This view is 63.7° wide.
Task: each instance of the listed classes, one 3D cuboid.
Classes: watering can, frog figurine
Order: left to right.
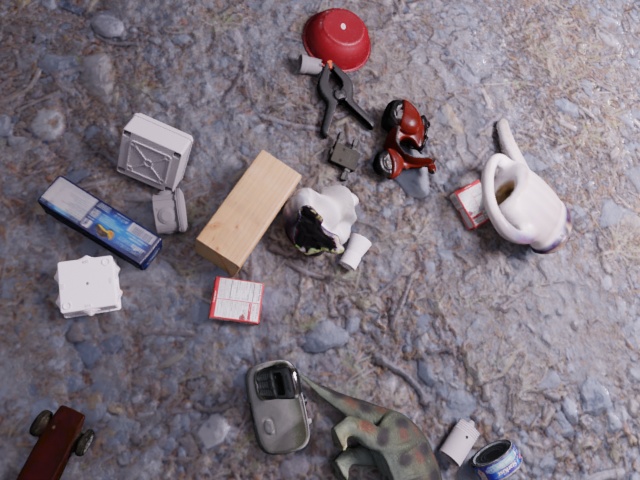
[{"bbox_3d":[0.003,-0.049,0.980,0.137,0.120,0.163,36,36,-9],"label":"frog figurine"},{"bbox_3d":[0.436,-0.110,1.100,0.223,0.356,0.102,38,-43,-14],"label":"watering can"}]
